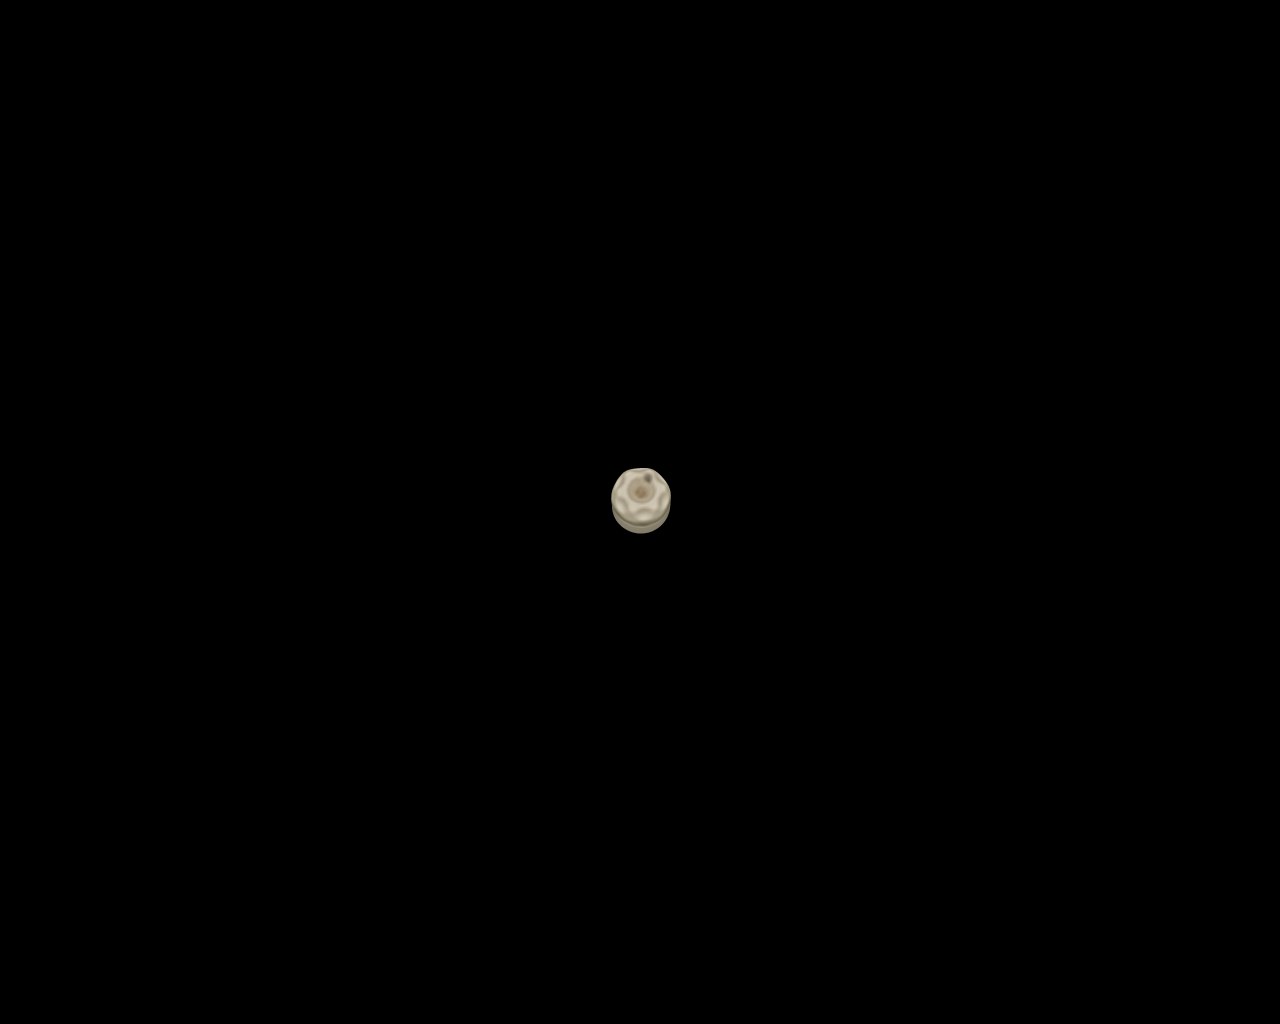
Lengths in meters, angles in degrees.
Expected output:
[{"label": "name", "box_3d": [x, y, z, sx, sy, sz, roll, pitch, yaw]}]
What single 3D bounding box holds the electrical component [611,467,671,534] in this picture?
[{"label": "electrical component", "box_3d": [0.001, -0.003, 0.650, 0.035, 0.035, 0.061, 0, -20, 0]}]
